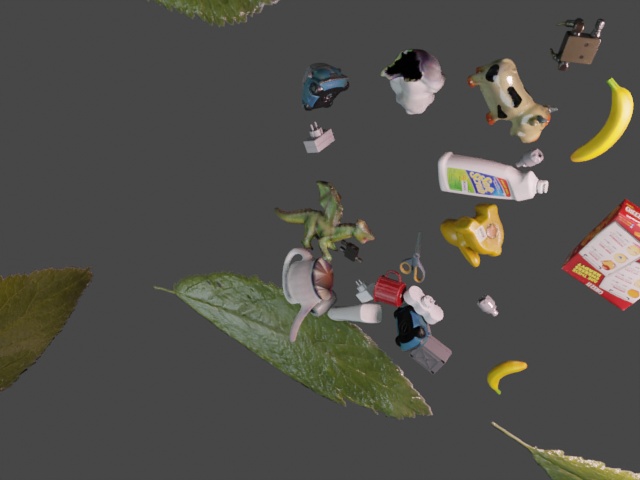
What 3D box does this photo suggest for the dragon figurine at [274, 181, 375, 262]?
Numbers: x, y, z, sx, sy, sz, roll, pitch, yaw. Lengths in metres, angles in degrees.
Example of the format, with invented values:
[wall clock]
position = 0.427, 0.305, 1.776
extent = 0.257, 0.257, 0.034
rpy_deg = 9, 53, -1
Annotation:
[dragon figurine]
position = 0.005, -0.086, 1.705
extent = 0.415, 0.123, 0.238
rpy_deg = 35, 123, 27

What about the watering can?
[watering can]
position = -0.049, 0.194, 1.888
extent = 0.223, 0.104, 0.351
rpy_deg = -13, 77, 40

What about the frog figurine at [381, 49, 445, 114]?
[frog figurine]
position = 0.233, -0.372, 1.226
extent = 0.137, 0.124, 0.157
rpy_deg = 1, 160, 34
